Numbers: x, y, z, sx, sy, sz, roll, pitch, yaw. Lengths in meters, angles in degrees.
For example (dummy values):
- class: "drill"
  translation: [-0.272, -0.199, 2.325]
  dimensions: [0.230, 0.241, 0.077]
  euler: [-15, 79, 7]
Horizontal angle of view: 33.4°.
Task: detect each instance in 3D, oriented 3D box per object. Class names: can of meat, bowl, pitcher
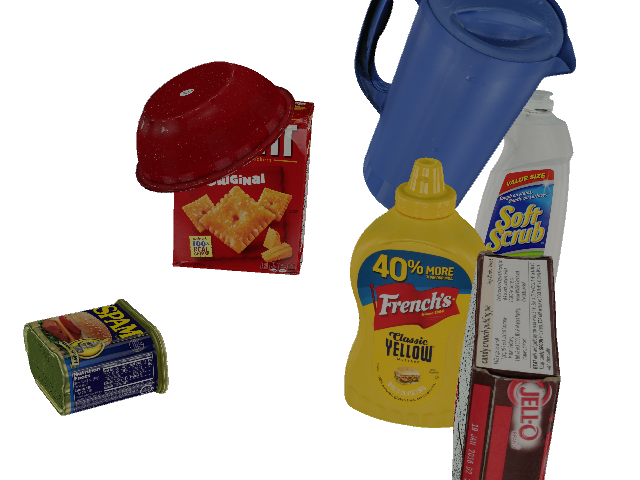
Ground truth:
- class: "can of meat"
  translation: [-0.181, 0.092, 0.850]
  dimensions: [0.083, 0.057, 0.102]
  euler: [-12, 23, -29]
- class: "bowl"
  translation: [-0.107, -0.113, 0.963]
  dimensions: [0.162, 0.055, 0.162]
  euler: [-20, 33, 13]
- class: "pitcher"
  translation: [0.114, -0.136, 1.007]
  dimensions: [0.144, 0.149, 0.243]
  euler: [-10, -33, -26]

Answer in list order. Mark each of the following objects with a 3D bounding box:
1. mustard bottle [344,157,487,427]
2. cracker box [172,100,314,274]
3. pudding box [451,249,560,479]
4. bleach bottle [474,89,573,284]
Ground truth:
- class: "mustard bottle"
  translation: [0.068, 0.035, 0.742]
  dimensions: [0.096, 0.192, 0.058]
  euler: [8, 25, 14]
- class: "cracker box"
  translation: [-0.098, -0.068, 1.331]
  dimensions: [0.164, 0.214, 0.072]
  euler: [5, 22, 1]
- class: "pudding box"
  translation: [0.080, 0.067, 0.466]
  dimensions: [0.039, 0.090, 0.113]
  euler: [7, 25, 5]
- class: "bleach bottle"
  translation: [0.210, -0.035, 1.138]
  dimensions: [0.103, 0.251, 0.068]
  euler: [9, 19, 16]
